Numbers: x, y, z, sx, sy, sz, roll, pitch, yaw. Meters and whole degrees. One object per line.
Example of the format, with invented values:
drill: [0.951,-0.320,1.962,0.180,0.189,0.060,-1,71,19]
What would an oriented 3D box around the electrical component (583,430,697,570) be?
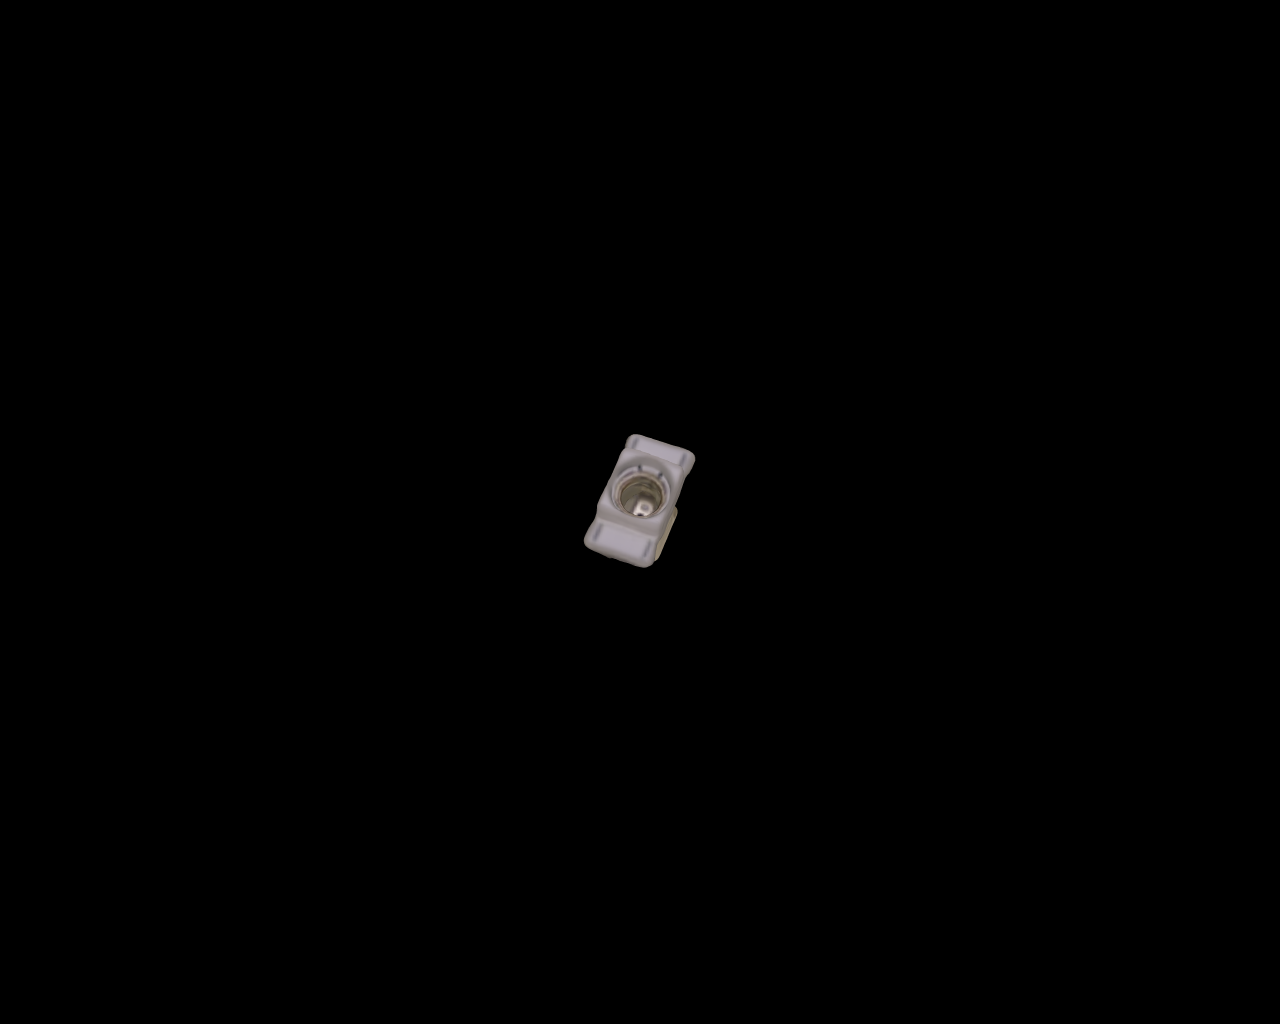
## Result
electrical component: [0.001,-0.003,0.650,0.042,0.081,0.063,20,-24,9]
